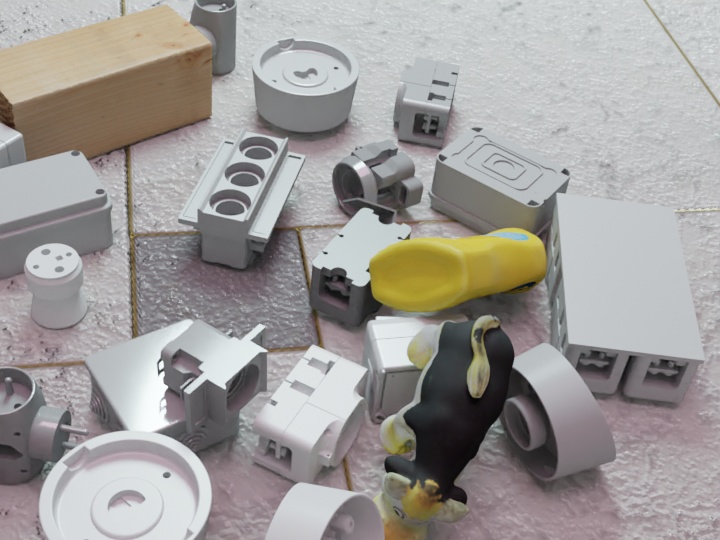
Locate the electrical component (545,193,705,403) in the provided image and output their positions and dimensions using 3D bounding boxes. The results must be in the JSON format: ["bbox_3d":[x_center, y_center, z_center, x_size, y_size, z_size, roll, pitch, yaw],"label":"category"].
[{"bbox_3d":[0.217,0.022,0.911,0.105,0.060,0.186,7,43,0],"label":"electrical component"}]

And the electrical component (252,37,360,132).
[{"bbox_3d":[-0.057,-0.183,1.094,0.108,0.060,0.108,4,43,-4],"label":"electrical component"}]

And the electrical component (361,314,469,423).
[{"bbox_3d":[0.052,0.072,0.833,0.096,0.061,0.061,-4,44,-12],"label":"electrical component"}]

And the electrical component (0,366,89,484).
[{"bbox_3d":[-0.225,0.111,0.742,0.079,0.077,0.043,10,42,3],"label":"electrical component"}]

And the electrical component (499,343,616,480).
[{"bbox_3d":[0.143,0.104,0.789,0.064,0.099,0.099,-19,48,-17],"label":"electrical component"}]

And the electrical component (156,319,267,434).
[{"bbox_3d":[-0.104,0.070,0.755,0.064,0.042,0.081,26,45,24],"label":"electrical component"}]

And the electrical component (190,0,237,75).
[{"bbox_3d":[-0.163,-0.241,1.130,0.044,0.077,0.079,27,46,19],"label":"electrical component"}]

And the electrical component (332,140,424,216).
[{"bbox_3d":[0.012,-0.083,0.998,0.057,0.058,0.078,-22,50,-32],"label":"electrical component"}]

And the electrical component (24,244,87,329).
[{"bbox_3d":[-0.244,0.013,0.861,0.045,0.055,0.045,4,43,-4],"label":"electrical component"}]

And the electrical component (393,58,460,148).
[{"bbox_3d":[0.067,-0.174,1.109,0.056,0.050,0.089,12,43,4],"label":"electrical component"}]

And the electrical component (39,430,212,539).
[{"bbox_3d":[-0.151,0.166,0.704,0.108,0.060,0.108,4,43,-4],"label":"electrical component"}]

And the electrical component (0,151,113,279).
[{"bbox_3d":[-0.276,-0.050,0.922,0.113,0.057,0.078,-19,49,-26],"label":"electrical component"}]

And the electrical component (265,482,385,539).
[{"bbox_3d":[-0.025,0.185,0.678,0.064,0.099,0.099,13,43,16],"label":"electrical component"}]

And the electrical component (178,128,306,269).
[{"bbox_3d":[-0.103,-0.063,0.956,0.079,0.063,0.121,13,43,6],"label":"electrical component"}]

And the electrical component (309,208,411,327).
[{"bbox_3d":[0.000,0.000,0.908,0.050,0.055,0.089,24,45,18],"label":"electrical component"}]

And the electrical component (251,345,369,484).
[{"bbox_3d":[-0.032,0.108,0.791,0.056,0.050,0.089,23,45,16],"label":"electrical component"}]

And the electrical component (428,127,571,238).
[{"bbox_3d":[0.130,-0.075,1.006,0.113,0.057,0.078,30,47,23],"label":"electrical component"}]

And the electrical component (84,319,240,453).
[{"bbox_3d":[-0.144,0.093,0.793,0.100,0.048,0.099,-21,50,-27],"label":"electrical component"}]

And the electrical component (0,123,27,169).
[{"bbox_3d":[-0.337,-0.085,0.946,0.047,0.065,0.077,27,47,21],"label":"electrical component"}]
